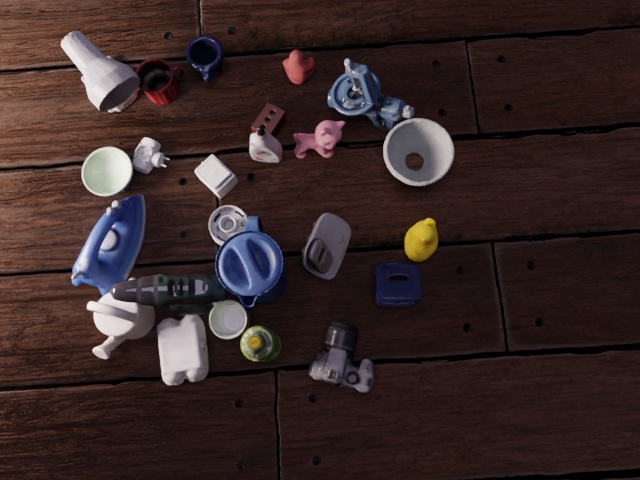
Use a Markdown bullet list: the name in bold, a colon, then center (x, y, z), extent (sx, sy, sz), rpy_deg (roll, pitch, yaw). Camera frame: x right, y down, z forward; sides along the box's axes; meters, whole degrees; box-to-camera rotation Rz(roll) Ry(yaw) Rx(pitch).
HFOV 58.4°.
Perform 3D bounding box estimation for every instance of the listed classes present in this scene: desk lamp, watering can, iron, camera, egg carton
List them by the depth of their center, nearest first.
- **watering can**: center (-0.434, 0.168, 1.237), extent (0.101, 0.194, 0.173), rpy_deg (-5, 78, 0)
- **camera**: center (0.056, 0.254, 1.259), extent (0.143, 0.101, 0.137), rpy_deg (13, 78, 4)
- **egg carton**: center (-0.305, 0.245, 1.282), extent (0.107, 0.069, 0.150), rpy_deg (-11, 78, -1)
- **iron**: center (-0.482, -0.007, 1.303), extent (0.118, 0.141, 0.258), rpy_deg (20, 79, 5)
- **desk lamp**: center (-0.509, -0.383, 1.348), extent (0.118, 0.213, 0.203), rpy_deg (-42, 80, -7)

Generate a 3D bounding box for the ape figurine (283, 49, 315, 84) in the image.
- **ape figurine**: center (-0.054, -0.435, 1.414), extent (0.077, 0.092, 0.076), rpy_deg (15, 78, 5)

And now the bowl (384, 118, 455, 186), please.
- **bowl**: center (0.231, -0.201, 1.367), extent (0.167, 0.075, 0.167), rpy_deg (0, 78, 1)

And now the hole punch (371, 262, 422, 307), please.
- **hole punch**: center (0.173, 0.098, 1.295), extent (0.108, 0.091, 0.101), rpy_deg (-1, 78, 1)

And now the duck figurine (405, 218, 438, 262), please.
- **duck figurine**: center (0.237, -0.003, 1.319), extent (0.077, 0.086, 0.105), rpy_deg (24, 79, 6)

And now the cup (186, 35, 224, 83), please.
- **cup**: center (-0.274, -0.429, 1.414), extent (0.091, 0.095, 0.118), rpy_deg (-8, 78, -1)

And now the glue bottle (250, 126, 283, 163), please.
- **glue bottle**: center (-0.131, -0.225, 1.328), extent (0.078, 0.173, 0.037), rpy_deg (2, 78, 2)

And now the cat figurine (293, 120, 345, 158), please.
- **cat figurine**: center (-0.002, -0.245, 1.358), extent (0.128, 0.118, 0.067), rpy_deg (-4, 78, 0)

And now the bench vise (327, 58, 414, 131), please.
- **bench vise**: center (0.120, -0.349, 1.327), extent (0.207, 0.220, 0.121), rpy_deg (3, 78, 2)

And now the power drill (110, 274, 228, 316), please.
- **power drill**: center (-0.306, 0.118, 1.239), extent (0.229, 0.208, 0.075), rpy_deg (-5, 78, 0)

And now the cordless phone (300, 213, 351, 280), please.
- **cordless phone**: center (0.012, 0.005, 1.270), extent (0.094, 0.185, 0.148), rpy_deg (18, 79, 5)
